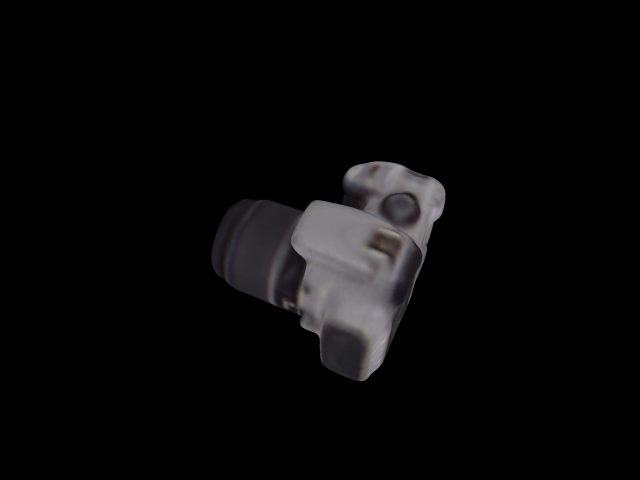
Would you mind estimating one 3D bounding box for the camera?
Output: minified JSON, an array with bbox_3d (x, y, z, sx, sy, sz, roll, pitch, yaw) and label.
[{"bbox_3d":[0.004,0.001,0.400,0.136,0.101,0.143,20,59,13],"label":"camera"}]
